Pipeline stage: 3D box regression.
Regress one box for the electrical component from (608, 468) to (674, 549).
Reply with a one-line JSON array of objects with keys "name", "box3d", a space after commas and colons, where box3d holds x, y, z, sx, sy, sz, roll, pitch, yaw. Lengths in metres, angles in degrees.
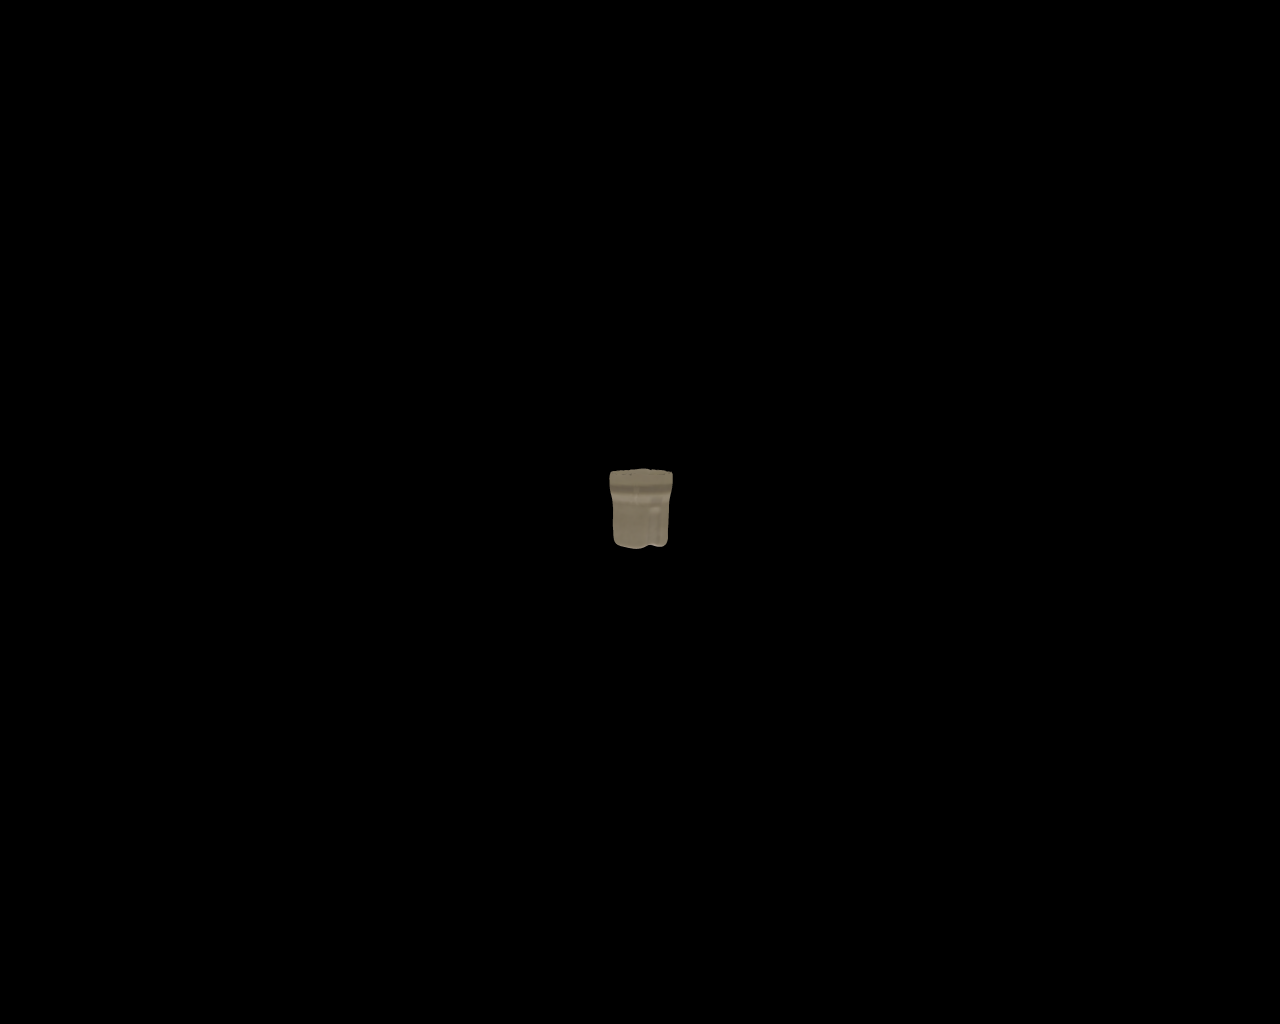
[{"name": "electrical component", "box3d": [0.001, -0.003, 0.650, 0.040, 0.046, 0.040, 0, 5, 0]}]
